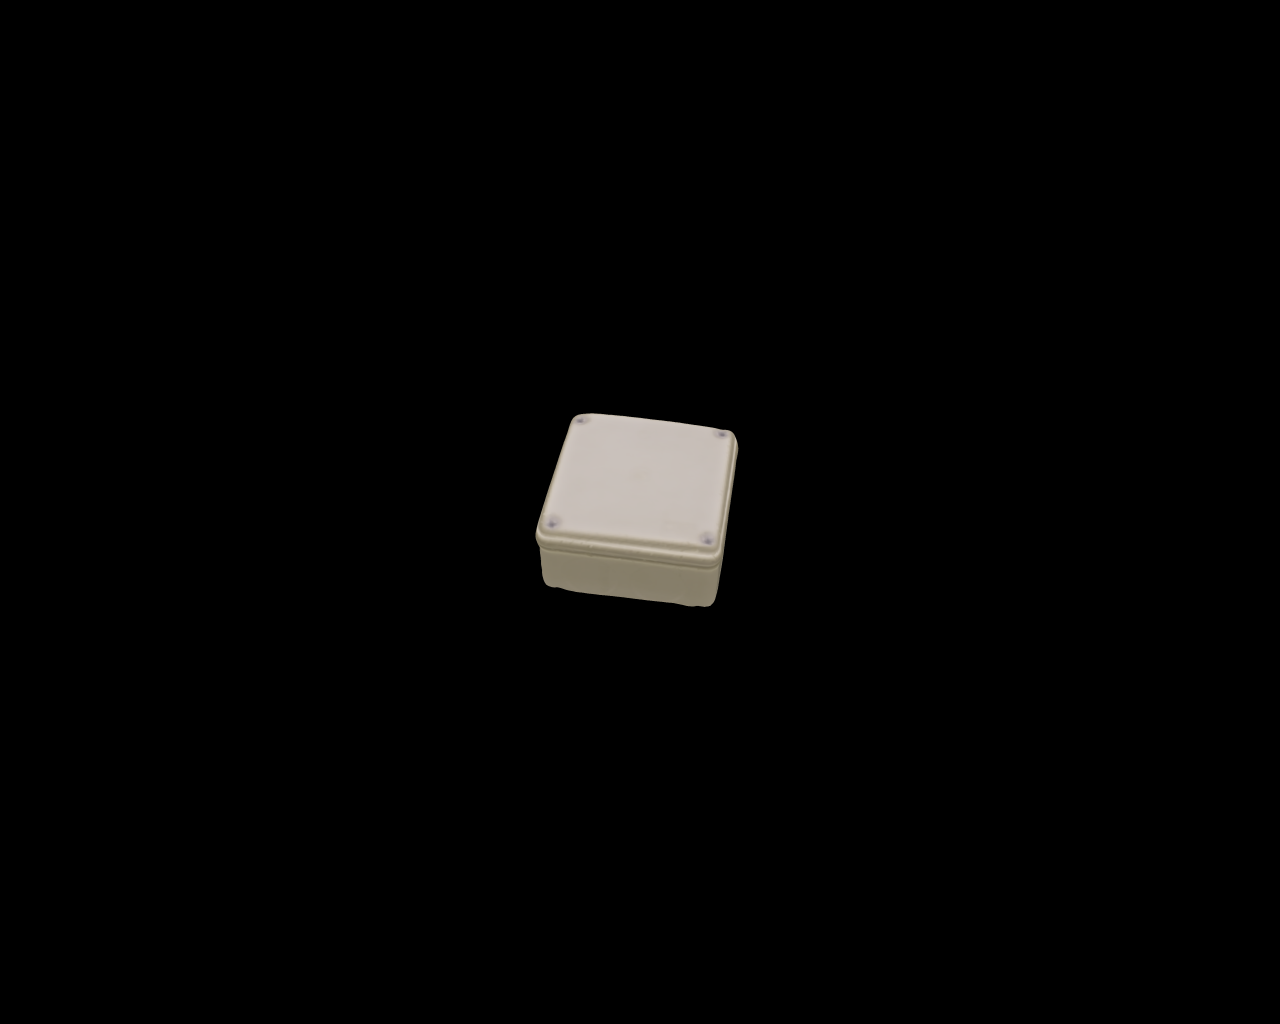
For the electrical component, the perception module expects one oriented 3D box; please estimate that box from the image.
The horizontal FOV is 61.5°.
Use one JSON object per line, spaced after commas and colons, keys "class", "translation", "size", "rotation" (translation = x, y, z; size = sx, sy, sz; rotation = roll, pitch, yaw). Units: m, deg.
{"class": "electrical component", "translation": [0.001, -0.003, 0.650], "size": [0.109, 0.109, 0.056], "rotation": [7, -43, 7]}
